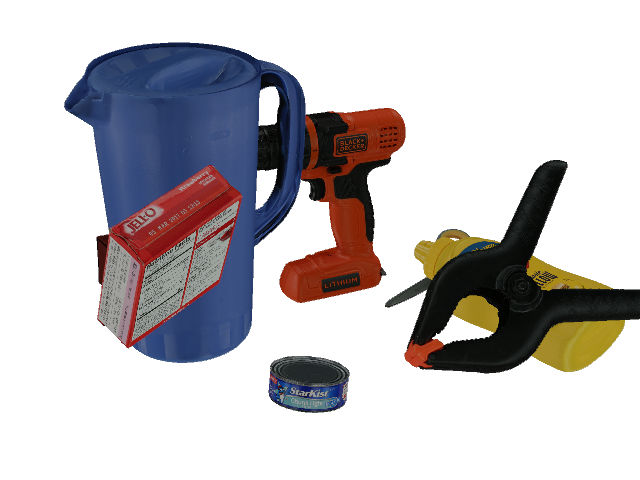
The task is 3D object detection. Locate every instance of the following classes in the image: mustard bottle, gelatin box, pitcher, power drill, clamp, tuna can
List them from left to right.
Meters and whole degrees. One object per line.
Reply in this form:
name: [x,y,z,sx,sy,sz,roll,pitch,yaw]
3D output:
gelatin box: [-0.084,0.009,0.585,0.073,0.030,0.089,-37,-20,-34]
pitcher: [-0.101,-0.030,0.857,0.149,0.243,0.144,9,29,16]
tuna can: [-0.013,0.154,1.144,0.086,0.034,0.086,5,13,-1]
power drill: [-0.003,-0.035,1.056,0.184,0.188,0.057,-10,28,-21]
mustard bottle: [0.159,0.043,0.922,0.192,0.058,0.096,26,42,37]
clamp: [0.135,0.038,0.685,0.171,0.120,0.039,-40,-15,-14]

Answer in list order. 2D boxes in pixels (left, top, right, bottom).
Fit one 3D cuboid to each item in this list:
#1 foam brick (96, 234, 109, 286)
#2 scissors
foam brick: [-0.182,0.020,1.085,0.078,0.051,0.053,-11,21,-28]
scissors: [0.128,0.028,1.211,0.201,0.016,0.096,-11,41,-33]
